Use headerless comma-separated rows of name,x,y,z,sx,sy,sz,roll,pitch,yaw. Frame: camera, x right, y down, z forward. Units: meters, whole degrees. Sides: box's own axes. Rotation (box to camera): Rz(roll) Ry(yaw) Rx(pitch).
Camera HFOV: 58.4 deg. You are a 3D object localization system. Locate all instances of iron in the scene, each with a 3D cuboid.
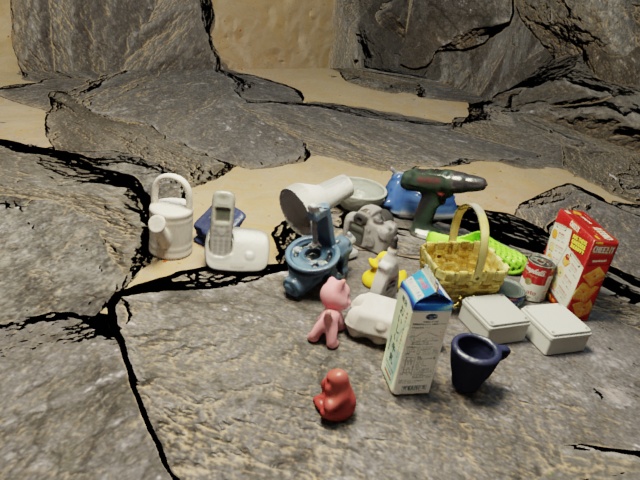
iron,0.311,-0.144,1.726,0.258,0.141,0.118,4,28,-9

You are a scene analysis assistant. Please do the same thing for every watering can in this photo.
watering can,-0.340,-0.057,1.310,0.101,0.194,0.172,0,29,-16

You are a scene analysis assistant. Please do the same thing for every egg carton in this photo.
egg carton,0.128,0.166,1.165,0.150,0.069,0.107,15,28,11

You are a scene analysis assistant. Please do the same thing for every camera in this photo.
camera,0.154,-0.041,1.530,0.142,0.101,0.137,26,32,30

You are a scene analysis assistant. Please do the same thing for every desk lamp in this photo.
desk lamp,0.001,-0.048,1.376,0.204,0.213,0.117,-16,36,-38

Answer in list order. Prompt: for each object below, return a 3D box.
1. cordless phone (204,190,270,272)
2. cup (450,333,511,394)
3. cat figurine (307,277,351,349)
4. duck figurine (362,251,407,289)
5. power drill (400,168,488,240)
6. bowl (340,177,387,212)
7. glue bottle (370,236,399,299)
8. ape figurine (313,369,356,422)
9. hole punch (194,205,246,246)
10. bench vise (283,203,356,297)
cordless phone,-0.184,-0.020,1.297,0.148,0.185,0.094,2,28,-12
cup,0.290,0.233,1.059,0.118,0.095,0.091,0,29,-17
cat figurine,0.025,0.132,1.145,0.067,0.118,0.128,13,28,9
duck figurine,0.155,0.068,1.339,0.104,0.086,0.077,6,28,-6
power drill,0.326,-0.102,1.580,0.229,0.208,0.076,18,29,17
bowl,0.113,-0.125,1.705,0.167,0.075,0.167,7,28,-3
glue bottle,0.147,0.068,1.242,0.037,0.173,0.078,26,32,30
ape figurine,0.025,0.251,0.948,0.076,0.092,0.078,16,28,13
hole punch,-0.245,-0.033,1.405,0.108,0.091,0.101,22,30,24
bench vise,0.001,0.001,1.276,0.121,0.220,0.208,18,29,17
